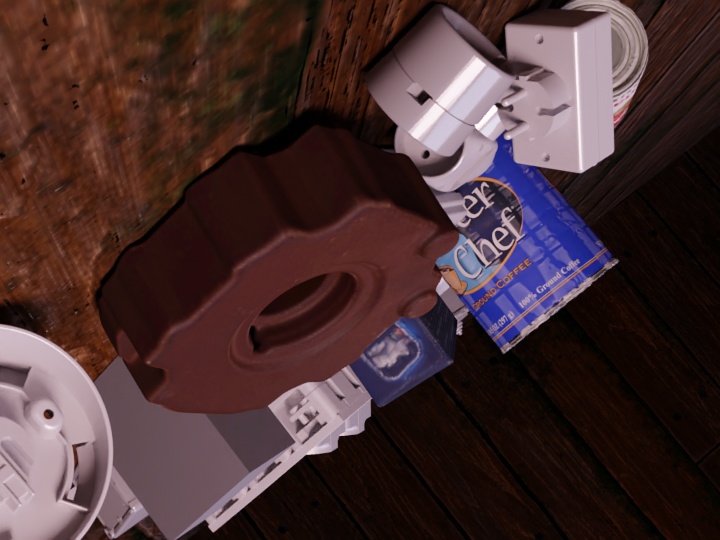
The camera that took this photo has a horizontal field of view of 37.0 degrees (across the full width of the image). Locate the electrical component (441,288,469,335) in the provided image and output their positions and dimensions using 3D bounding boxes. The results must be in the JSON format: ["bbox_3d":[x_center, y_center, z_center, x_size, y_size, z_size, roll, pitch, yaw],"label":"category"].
[{"bbox_3d":[0.066,0.032,1.084,0.061,0.096,0.062,-44,170,33],"label":"electrical component"}]

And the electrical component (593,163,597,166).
[{"bbox_3d":[0.155,-0.125,0.775,0.047,0.066,0.076,57,55,-81],"label":"electrical component"}]

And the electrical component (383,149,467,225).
[{"bbox_3d":[0.000,-0.022,0.669,0.109,0.056,0.109,-42,171,20],"label":"electrical component"}]

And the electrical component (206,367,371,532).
[{"bbox_3d":[-0.062,0.115,0.802,0.150,0.061,0.089,-43,173,26],"label":"electrical component"}]

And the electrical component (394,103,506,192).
[{"bbox_3d":[0.064,-0.087,0.639,0.079,0.043,0.077,-45,170,17],"label":"electrical component"}]

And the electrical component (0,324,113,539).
[{"bbox_3d":[-0.151,0.077,0.433,0.099,0.099,0.064,-33,176,-32],"label":"electrical component"}]

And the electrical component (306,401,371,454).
[{"bbox_3d":[-0.061,0.121,0.962,0.105,0.060,0.186,-1,180,14],"label":"electrical component"}]

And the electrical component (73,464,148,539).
[{"bbox_3d":[-0.183,0.163,0.849,0.061,0.061,0.096,-33,170,-35],"label":"electrical component"}]

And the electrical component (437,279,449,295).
[{"bbox_3d":[0.045,-0.002,0.936,0.061,0.061,0.096,-41,171,14],"label":"electrical component"}]

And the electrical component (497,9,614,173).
[{"bbox_3d":[0.102,-0.095,0.599,0.076,0.047,0.083,-31,124,-40],"label":"electrical component"}]

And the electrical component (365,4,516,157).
[{"bbox_3d":[0.038,-0.088,0.495,0.047,0.055,0.055,-46,169,22],"label":"electrical component"}]
